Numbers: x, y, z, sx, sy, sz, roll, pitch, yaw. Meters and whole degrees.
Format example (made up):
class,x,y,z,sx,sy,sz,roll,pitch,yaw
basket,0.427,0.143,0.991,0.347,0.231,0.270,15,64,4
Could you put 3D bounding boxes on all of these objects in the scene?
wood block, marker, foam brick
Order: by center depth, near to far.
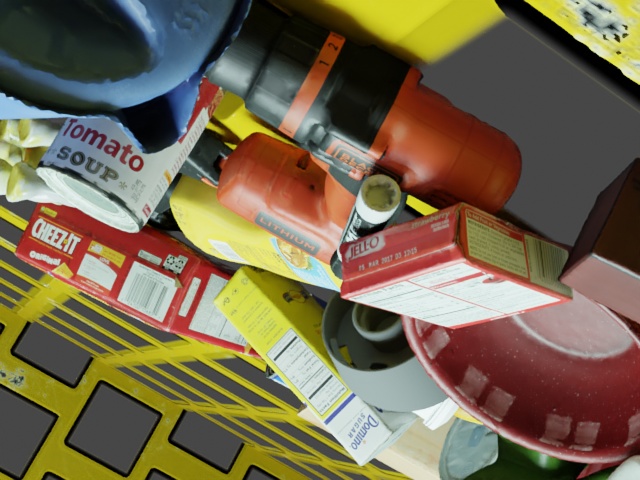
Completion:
class,x,y,z,sx,sy,sz,roll,pitch,yaw
foam brick,0.158,0.009,0.476,0.078,0.053,0.051,28,164,5
marker,0.021,-0.003,0.533,0.020,0.020,0.121,28,161,2
wood block,0.093,0.176,1.030,0.206,0.090,0.091,29,164,-1

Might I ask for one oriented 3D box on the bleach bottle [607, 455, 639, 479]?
class,x,y,z,sx,sy,sz,roll,pitch,yaw
bleach bottle,0.248,0.204,0.634,0.250,0.103,0.068,24,-164,-36

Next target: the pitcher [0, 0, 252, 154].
class,x,y,z,sx,sy,sz,roll,pitch,yaw
pitcher,-0.138,-0.123,0.462,0.144,0.149,0.243,19,173,-28

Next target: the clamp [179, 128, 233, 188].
class,x,y,z,sx,sy,sz,roll,pitch,yaw
clamp,-0.146,-0.096,0.683,0.210,0.036,0.164,28,169,7

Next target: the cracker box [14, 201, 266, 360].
class,x,y,z,sx,sy,sz,roll,pitch,yaw
cracker box,-0.138,0.034,0.946,0.164,0.072,0.213,23,176,23

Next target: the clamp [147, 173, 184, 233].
class,x,y,z,sx,sy,sz,roll,pitch,yaw
clamp,-0.116,-0.023,0.861,0.172,0.039,0.120,14,155,52

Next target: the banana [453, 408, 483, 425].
class,x,y,z,sx,sy,sz,roll,pitch,yaw
banana,0.202,0.158,0.845,0.198,0.070,0.037,30,-164,2

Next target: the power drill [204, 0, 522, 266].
class,x,y,z,sx,sy,sz,roll,pitch,yaw
power drill,-0.006,-0.049,0.559,0.184,0.057,0.188,30,164,-4

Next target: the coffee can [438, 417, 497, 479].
class,x,y,z,sx,sy,sz,roll,pitch,yaw
coffee can,0.190,0.204,0.933,0.140,0.102,0.103,32,164,-14

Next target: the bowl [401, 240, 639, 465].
class,x,y,z,sx,sy,sz,roll,pitch,yaw
bowl,0.128,0.052,0.602,0.162,0.055,0.162,26,143,21

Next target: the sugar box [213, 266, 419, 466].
class,x,y,z,sx,sy,sz,roll,pitch,yaw
sugar box,-0.001,0.095,0.855,0.176,0.048,0.093,43,-166,13

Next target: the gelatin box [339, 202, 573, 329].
class,x,y,z,sx,sy,sz,roll,pitch,yaw
gelatin box,0.064,0.014,0.505,0.073,0.030,0.089,-20,152,41

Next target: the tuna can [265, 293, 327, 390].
class,x,y,z,sx,sy,sz,roll,pitch,yaw
tuna can,-0.014,0.093,0.960,0.033,0.086,0.086,29,164,-10

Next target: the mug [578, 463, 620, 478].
class,x,y,z,sx,sy,sz,roll,pitch,yaw
mug,0.231,0.162,0.771,0.093,0.081,0.117,17,160,35

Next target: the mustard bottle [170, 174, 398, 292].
class,x,y,z,sx,sy,sz,roll,pitch,yaw
mustard bottle,-0.004,0.000,0.709,0.192,0.058,0.096,17,162,36

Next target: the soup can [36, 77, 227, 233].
class,x,y,z,sx,sy,sz,roll,pitch,yaw
soup can,-0.104,-0.064,0.596,0.068,0.102,0.068,27,164,8
